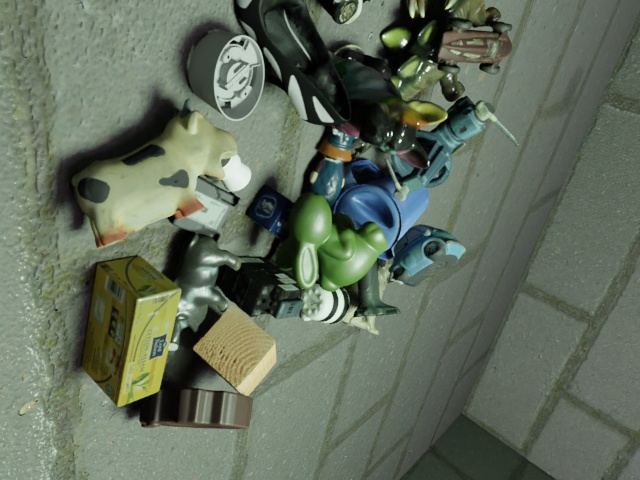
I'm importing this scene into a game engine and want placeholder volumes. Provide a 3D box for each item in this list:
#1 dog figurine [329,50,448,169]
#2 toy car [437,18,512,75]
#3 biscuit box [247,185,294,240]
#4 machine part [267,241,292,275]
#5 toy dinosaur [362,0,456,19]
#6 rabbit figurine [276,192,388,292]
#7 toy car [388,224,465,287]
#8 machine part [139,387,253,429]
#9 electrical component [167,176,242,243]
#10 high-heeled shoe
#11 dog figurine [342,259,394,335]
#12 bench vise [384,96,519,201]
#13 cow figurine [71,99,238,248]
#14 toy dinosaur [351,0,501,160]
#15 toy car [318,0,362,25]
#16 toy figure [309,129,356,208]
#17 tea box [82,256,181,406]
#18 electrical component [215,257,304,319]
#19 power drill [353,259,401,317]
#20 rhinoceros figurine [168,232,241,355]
[{"bbox_3d":[0.095,-0.190,0.785,0.191,0.219,0.108,-17,135,-46],"label":"dog figurine"},{"bbox_3d":[0.273,-0.333,0.930,0.202,0.053,0.089,-17,130,-43],"label":"toy car"},{"bbox_3d":[-0.044,-0.024,0.926,0.063,0.059,0.202,-58,150,-1],"label":"biscuit box"},{"bbox_3d":[-0.073,0.075,0.969,0.138,0.084,0.039,-57,-170,19],"label":"machine part"},{"bbox_3d":[0.063,-0.427,0.679,0.404,0.131,0.192,8,110,-51],"label":"toy dinosaur"},{"bbox_3d":[-0.002,-0.003,0.868,0.159,0.121,0.170,-49,131,-6],"label":"rabbit figurine"},{"bbox_3d":[0.210,0.023,1.114,0.162,0.103,0.109,-34,149,24],"label":"toy car"},{"bbox_3d":[-0.198,0.274,0.865,0.179,0.180,0.056,44,44,-59],"label":"machine part"},{"bbox_3d":[-0.173,-0.050,0.715,0.119,0.048,0.074,22,96,-31],"label":"electrical component"},{"bbox_3d":[-0.022,-0.258,0.664,0.086,0.145,0.248,-41,147,-29],"label":"high-heeled shoe"},{"bbox_3d":[0.097,0.104,1.233,0.172,0.121,0.190,35,73,-63],"label":"dog figurine"},{"bbox_3d":[0.206,-0.153,0.963,0.128,0.224,0.240,55,49,-19],"label":"bench vise"},{"bbox_3d":[-0.187,-0.082,0.627,0.195,0.085,0.127,-26,102,-24],"label":"cow figurine"},{"bbox_3d":[0.191,-0.335,0.965,0.198,0.105,0.471,15,104,-52],"label":"toy dinosaur"},{"bbox_3d":[0.009,-0.344,0.670,0.056,0.073,0.201,-41,163,1],"label":"toy car"},{"bbox_3d":[0.020,-0.133,0.928,0.064,0.058,0.154,-7,118,-60],"label":"toy figure"},{"bbox_3d":[-0.252,0.119,0.709,0.068,0.098,0.169,-13,128,-50],"label":"tea box"},{"bbox_3d":[-0.093,0.079,0.872,0.115,0.134,0.058,2,114,-54],"label":"electrical component"},{"bbox_3d":[0.121,0.061,1.151,0.232,0.086,0.207,3,83,-51],"label":"power drill"},{"bbox_3d":[-0.193,0.081,0.787,0.112,0.073,0.190,6,112,-59],"label":"rhinoceros figurine"}]
